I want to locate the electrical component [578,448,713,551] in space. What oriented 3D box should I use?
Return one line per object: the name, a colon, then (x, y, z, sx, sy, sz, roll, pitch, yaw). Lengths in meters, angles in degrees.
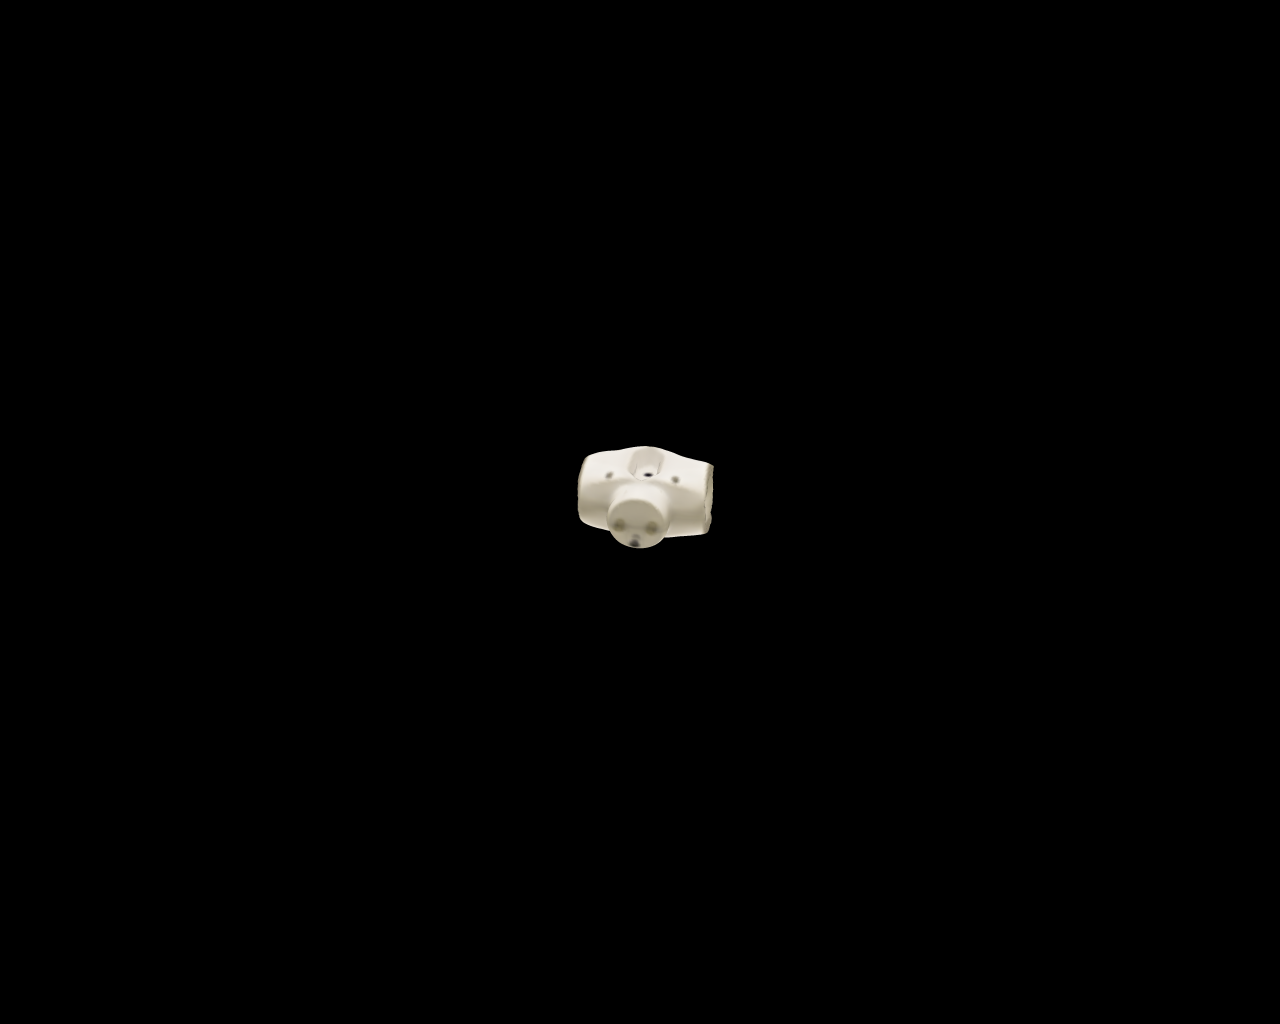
electrical component: (0.001, -0.003, 0.650, 0.077, 0.043, 0.079, 6, 32, 9)
